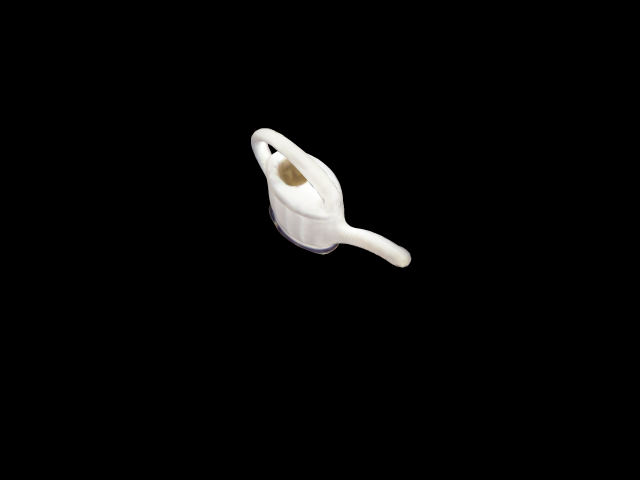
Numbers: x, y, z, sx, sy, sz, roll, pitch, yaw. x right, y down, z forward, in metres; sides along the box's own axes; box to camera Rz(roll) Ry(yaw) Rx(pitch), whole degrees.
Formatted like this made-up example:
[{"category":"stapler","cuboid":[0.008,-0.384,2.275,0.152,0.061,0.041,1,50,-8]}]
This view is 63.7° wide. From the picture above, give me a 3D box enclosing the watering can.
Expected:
[{"category":"watering can","cuboid":[0.003,-0.043,0.850,0.105,0.351,0.220,-38,-21,-17]}]
